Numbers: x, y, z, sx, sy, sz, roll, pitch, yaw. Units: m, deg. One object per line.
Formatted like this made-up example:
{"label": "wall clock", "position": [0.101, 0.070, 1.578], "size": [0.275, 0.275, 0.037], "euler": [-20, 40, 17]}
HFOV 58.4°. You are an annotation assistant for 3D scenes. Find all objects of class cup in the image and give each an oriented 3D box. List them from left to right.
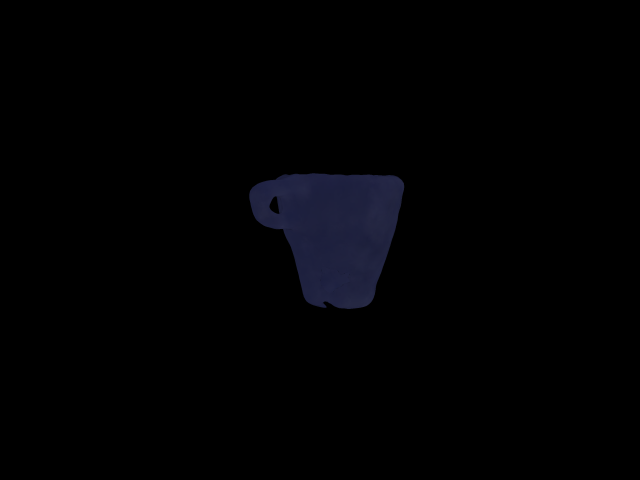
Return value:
{"label": "cup", "position": [0.004, 0.001, 0.400], "size": [0.118, 0.095, 0.091], "euler": [-5, 8, -40]}
